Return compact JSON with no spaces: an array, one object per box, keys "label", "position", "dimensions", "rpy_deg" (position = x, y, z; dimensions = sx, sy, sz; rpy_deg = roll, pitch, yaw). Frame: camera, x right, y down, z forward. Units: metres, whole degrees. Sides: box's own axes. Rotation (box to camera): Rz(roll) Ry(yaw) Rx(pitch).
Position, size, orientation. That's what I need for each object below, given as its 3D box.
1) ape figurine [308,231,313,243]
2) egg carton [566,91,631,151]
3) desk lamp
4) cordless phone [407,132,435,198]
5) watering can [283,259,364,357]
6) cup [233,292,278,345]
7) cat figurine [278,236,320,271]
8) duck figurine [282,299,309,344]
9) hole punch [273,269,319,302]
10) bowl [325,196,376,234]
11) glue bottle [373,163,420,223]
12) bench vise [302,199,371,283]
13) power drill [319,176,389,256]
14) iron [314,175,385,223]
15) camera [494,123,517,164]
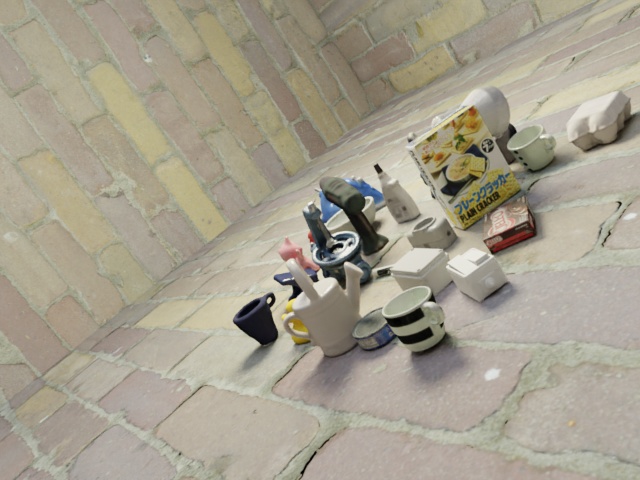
[{"label":"ape figurine","position":[-0.001,0.009,1.635],"dimensions":[0.076,0.092,0.078],"rpy_deg":[-18,22,48]},{"label":"egg carton","position":[0.593,-0.255,1.217],"dimensions":[0.107,0.069,0.150],"rpy_deg":[-16,23,51]},{"label":"desk lamp","position":[0.366,-0.229,1.346],"dimensions":[0.203,0.214,0.117],"rpy_deg":[-38,15,-16]},{"label":"cordless phone","position":[0.298,-0.221,1.532],"dimensions":[0.094,0.185,0.147],"rpy_deg":[-29,15,21]},{"label":"watering can","position":[0.004,0.109,1.074],"dimensions":[0.173,0.194,0.100],"rpy_deg":[-39,15,-19]},{"label":"cup","position":[-0.131,0.187,1.329],"dimensions":[0.118,0.095,0.091],"rpy_deg":[-42,16,-29]},{"label":"cat figurine","position":[-0.069,0.045,1.615],"dimensions":[0.067,0.118,0.127],"rpy_deg":[-37,14,-13]},{"label":"duck figurine","position":[-0.032,0.161,1.210],"dimensions":[0.104,0.086,0.077],"rpy_deg":[-29,15,20]},{"label":"hole punch","position":[-0.054,0.104,1.439],"dimensions":[0.101,0.091,0.108],"rpy_deg":[-37,14,-11]},{"label":"bowl","position":[0.098,-0.049,1.639],"dimensions":[0.167,0.075,0.167],"rpy_deg":[-32,14,9]},{"label":"glue bottle","position":[0.189,-0.127,1.490],"dimensions":[0.037,0.173,0.078],"rpy_deg":[-44,17,-34]},{"label":"bench vise","position":[0.005,0.012,1.344],"dimensions":[0.206,0.220,0.122],"rpy_deg":[-16,23,51]},{"label":"power drill","position":[0.081,-0.069,1.464],"dimensions":[0.075,0.208,0.229],"rpy_deg":[-36,14,-7]},{"label":"iron","position":[0.094,-0.140,1.814],"dimensions":[0.257,0.141,0.119],"rpy_deg":[-20,20,44]},{"label":"camera","position":[0.454,-0.260,1.483],"dimensions":[0.137,0.101,0.142],"rpy_deg":[-40,15,-21]}]
